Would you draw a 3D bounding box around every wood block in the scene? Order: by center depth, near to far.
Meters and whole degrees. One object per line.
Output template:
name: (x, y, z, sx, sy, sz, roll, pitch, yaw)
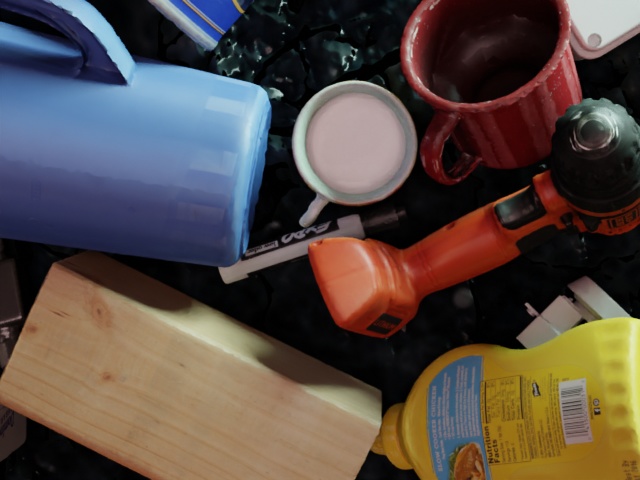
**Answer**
wood block: (-0.074, 0.093, 0.640, 0.206, 0.091, 0.090, 26, 97, 1)

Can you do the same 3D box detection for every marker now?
marker: (-0.004, 0.001, 0.661, 0.121, 0.020, 0.020, -17, 94, 5)

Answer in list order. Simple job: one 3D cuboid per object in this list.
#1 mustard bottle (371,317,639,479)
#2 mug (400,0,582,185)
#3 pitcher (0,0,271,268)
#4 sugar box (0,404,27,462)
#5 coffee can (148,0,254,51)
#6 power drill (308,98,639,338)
mustard bottle: (0.105, 0.106, 0.612, 0.192, 0.058, 0.096, -16, 71, 40)
mug: (0.095, -0.082, 0.598, 0.093, 0.081, 0.117, 25, 77, 31)
pitcher: (-0.153, -0.065, 0.607, 0.243, 0.149, 0.145, 10, 86, 0)
sugar box: (-0.279, 0.107, 0.654, 0.176, 0.093, 0.048, 3, 95, 3)
coffee can: (-0.054, -0.193, 0.604, 0.103, 0.103, 0.140, 43, 96, -1)
power drill: (0.092, -0.008, 0.582, 0.188, 0.184, 0.057, -24, 74, 14)
